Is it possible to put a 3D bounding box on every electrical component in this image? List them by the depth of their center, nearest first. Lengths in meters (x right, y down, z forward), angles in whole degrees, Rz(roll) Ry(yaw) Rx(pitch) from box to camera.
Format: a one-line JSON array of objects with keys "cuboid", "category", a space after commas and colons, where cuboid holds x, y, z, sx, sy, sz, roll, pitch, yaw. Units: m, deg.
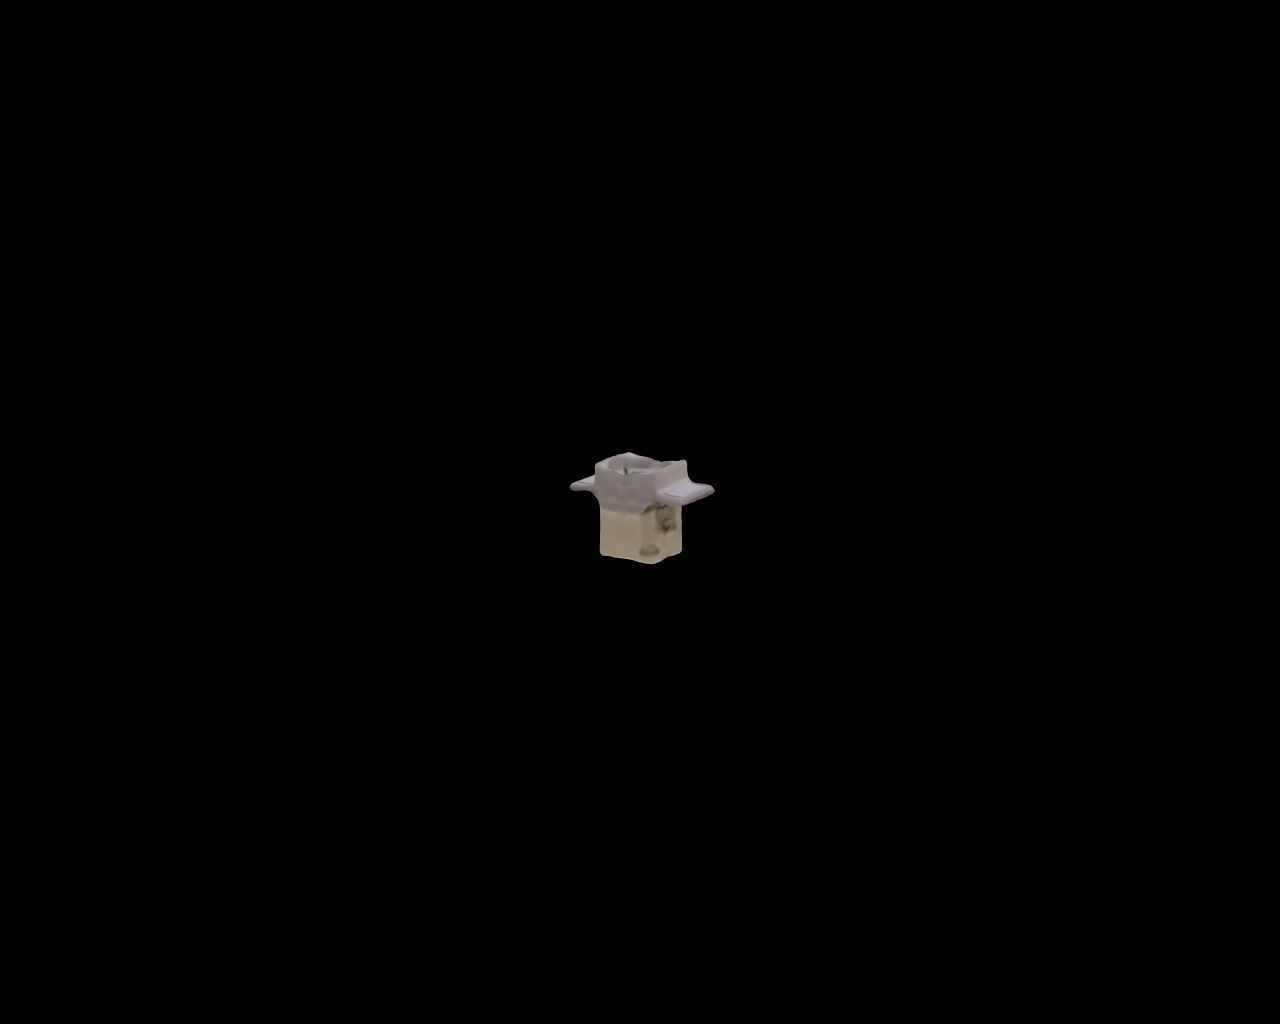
[{"cuboid": [0.001, -0.003, 0.650, 0.081, 0.063, 0.042, 10, 18, 33], "category": "electrical component"}]
